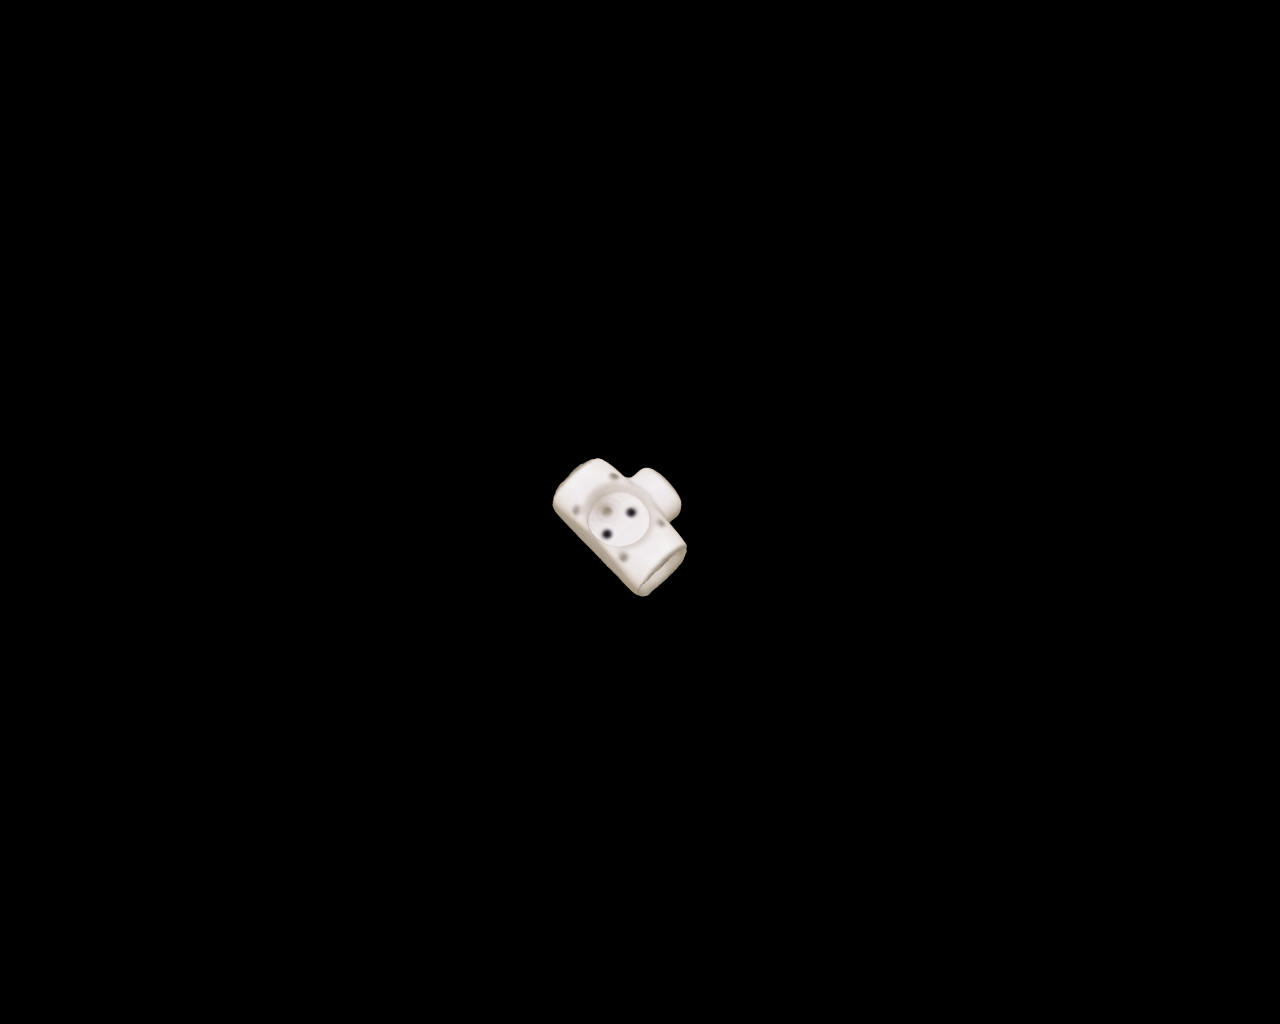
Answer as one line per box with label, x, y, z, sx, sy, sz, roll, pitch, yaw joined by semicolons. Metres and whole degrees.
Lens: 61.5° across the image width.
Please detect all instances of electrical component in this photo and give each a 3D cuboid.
electrical component;0.001;-0.003;0.650;0.079;0.077;0.044;-41;-15;-14
